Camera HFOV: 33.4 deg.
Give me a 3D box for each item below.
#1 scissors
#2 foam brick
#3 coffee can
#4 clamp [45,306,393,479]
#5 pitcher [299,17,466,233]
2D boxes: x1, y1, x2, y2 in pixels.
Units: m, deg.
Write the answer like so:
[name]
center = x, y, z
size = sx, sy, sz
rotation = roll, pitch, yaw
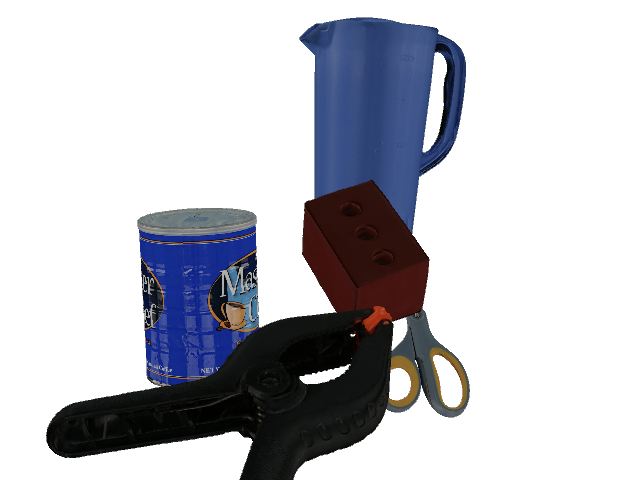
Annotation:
[scissors]
center = 0.077, 0.086, 1.028
size = 0.096, 0.202, 0.016
rotation = -16, -34, -13
[foam brick]
center = 0.027, 0.011, 0.687
size = 0.053, 0.078, 0.051
rotation = -19, -37, -20
[coffee can]
center = -0.105, 0.048, 0.933
size = 0.103, 0.140, 0.103
rotation = -1, 11, 0
[clamp]
center = -0.020, 0.083, 0.475
size = 0.171, 0.039, 0.120
rotation = -24, 49, -30
[pitcher]
center = 0.063, -0.117, 1.159
size = 0.149, 0.243, 0.144
rotation = 7, 10, 25
